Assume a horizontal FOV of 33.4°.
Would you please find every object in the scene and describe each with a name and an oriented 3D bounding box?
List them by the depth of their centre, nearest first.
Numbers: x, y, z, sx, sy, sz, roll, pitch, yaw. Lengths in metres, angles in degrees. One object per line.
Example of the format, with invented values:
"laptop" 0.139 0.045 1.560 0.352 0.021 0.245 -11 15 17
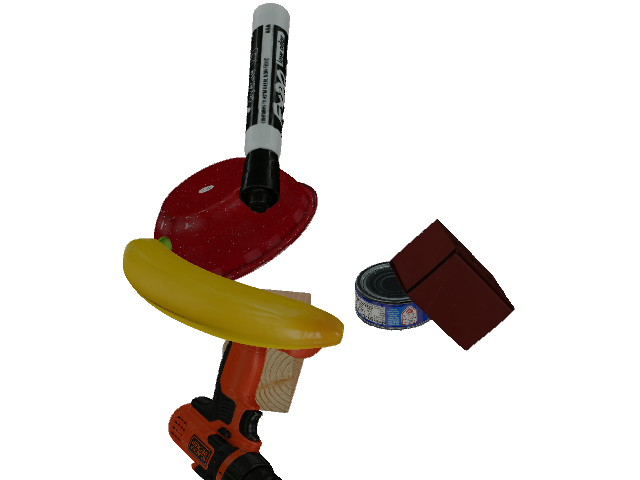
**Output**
"marker" -0.026 -0.065 0.512 0.020 0.121 0.020 1 -34 0
"banana" -0.073 0.031 0.696 0.069 0.037 0.198 -23 33 -37
"foam brick" 0.100 0.034 0.811 0.078 0.051 0.053 43 11 -28
"bowl" -0.086 -0.025 0.930 0.162 0.055 0.162 -22 27 12
"power drill" -0.060 0.155 1.017 0.057 0.188 0.185 14 13 -47
"tuna can" 0.078 0.056 1.106 0.086 0.034 0.086 -3 29 1
"wood block" -0.070 0.143 1.435 0.091 0.090 0.206 6 18 4
